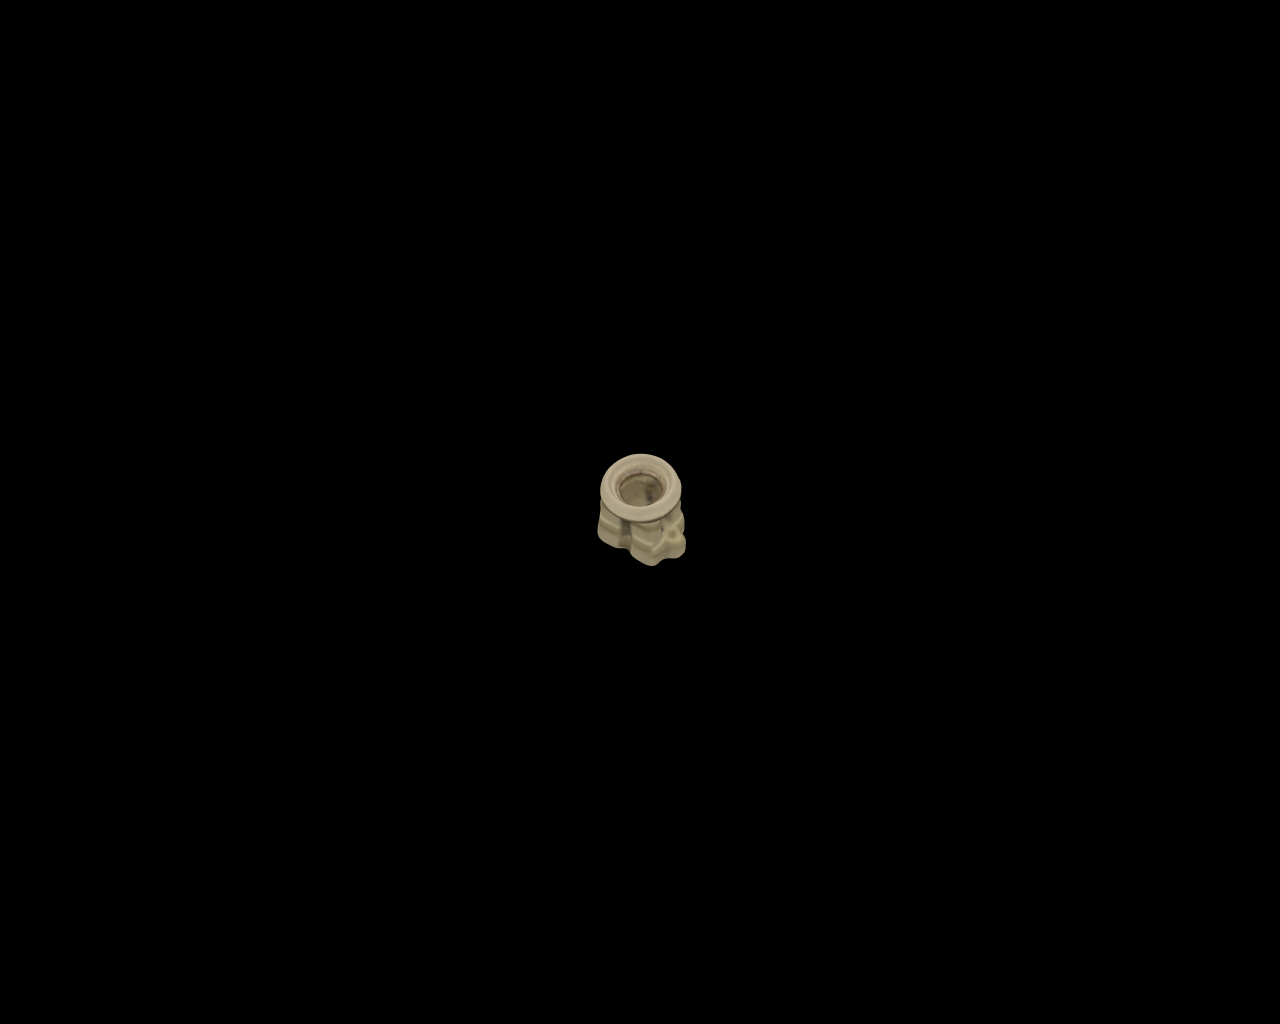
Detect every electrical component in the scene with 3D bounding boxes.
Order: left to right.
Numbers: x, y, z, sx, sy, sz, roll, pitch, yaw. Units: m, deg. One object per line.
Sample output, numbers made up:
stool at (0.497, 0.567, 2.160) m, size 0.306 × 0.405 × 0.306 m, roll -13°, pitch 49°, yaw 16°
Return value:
electrical component at (0.001, -0.003, 0.650) m, size 0.066 × 0.048 × 0.055 m, roll 27°, pitch -33°, yaw 19°
